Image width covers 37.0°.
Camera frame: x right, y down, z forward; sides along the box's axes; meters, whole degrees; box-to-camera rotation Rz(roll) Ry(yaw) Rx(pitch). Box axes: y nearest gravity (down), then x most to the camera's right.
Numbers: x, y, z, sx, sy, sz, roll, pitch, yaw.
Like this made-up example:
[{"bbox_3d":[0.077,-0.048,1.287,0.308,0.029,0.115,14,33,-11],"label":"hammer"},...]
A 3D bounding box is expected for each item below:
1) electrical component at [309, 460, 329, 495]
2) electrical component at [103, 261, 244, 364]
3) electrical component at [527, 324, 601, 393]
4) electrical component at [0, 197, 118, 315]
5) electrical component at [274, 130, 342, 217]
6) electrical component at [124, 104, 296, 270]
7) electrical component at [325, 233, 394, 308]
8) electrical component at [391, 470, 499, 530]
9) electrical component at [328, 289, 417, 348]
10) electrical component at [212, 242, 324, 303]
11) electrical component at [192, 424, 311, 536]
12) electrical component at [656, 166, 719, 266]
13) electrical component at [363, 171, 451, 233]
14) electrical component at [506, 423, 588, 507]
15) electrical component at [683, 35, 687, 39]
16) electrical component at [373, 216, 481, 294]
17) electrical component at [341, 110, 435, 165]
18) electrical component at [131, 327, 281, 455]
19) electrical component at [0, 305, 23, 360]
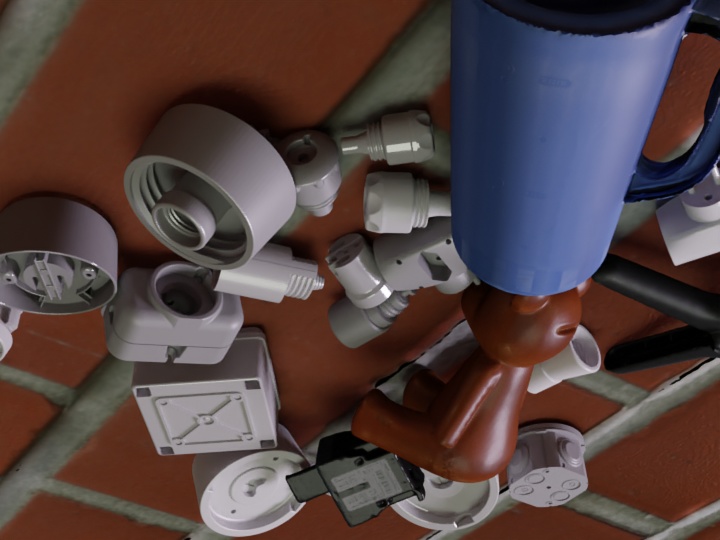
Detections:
[{"bbox_3d":[-0.027,0.201,1.042,0.061,0.035,0.035,30,129,-28],"label":"electrical component"},{"bbox_3d":[-0.141,0.033,0.820,0.095,0.053,0.059,5,140,-27],"label":"electrical component"},{"bbox_3d":[0.163,0.077,0.905,0.044,0.044,0.065,30,134,-31],"label":"electrical component"},{"bbox_3d":[-0.224,-0.004,0.777,0.099,0.064,0.099,-1,139,-1],"label":"electrical component"},{"bbox_3d":[-0.033,-0.061,0.737,0.048,0.048,0.062,-9,146,7],"label":"electrical component"},{"bbox_3d":[-0.103,-0.047,0.703,0.108,0.060,0.108,21,143,16],"label":"electrical component"},{"bbox_3d":[0.000,0.000,0.811,0.040,0.040,0.046,-22,129,21],"label":"electrical component"},{"bbox_3d":[0.076,0.179,0.994,0.108,0.060,0.108,5,120,9],"label":"electrical component"},{"bbox_3d":[0.011,0.031,0.845,0.078,0.040,0.040,-31,131,29],"label":"electrical component"},{"bbox_3d":[-0.066,0.002,0.806,0.081,0.043,0.043,12,137,-16],"label":"electrical component"},{"bbox_3d":[-0.103,0.186,0.994,0.108,0.060,0.108,-14,130,-17],"label":"electrical component"},{"bbox_3d":[0.251,-0.046,0.766,0.077,0.043,0.079,-20,135,19],"label":"electrical component"},{"bbox_3d":[0.034,-0.047,0.755,0.062,0.043,0.043,1,139,-5],"label":"electrical component"},{"bbox_3d":[0.175,0.184,1.019,0.080,0.051,0.080,-1,139,-1],"label":"electrical component"},{"bbox_3d":[0.187,-0.156,0.637,0.043,0.043,0.062,20,135,-23],"label":"electrical component"},{"bbox_3d":[0.063,-0.008,0.800,0.077,0.043,0.079,-23,134,22],"label":"electrical component"},{"bbox_3d":[0.018,-0.086,0.716,0.061,0.035,0.035,-7,139,7],"label":"electrical component"},{"bbox_3d":[-0.128,0.104,0.910,0.109,0.056,0.108,-4,139,2],"label":"electrical component"},{"bbox_3d":[-0.294,0.037,0.826,0.078,0.057,0.058,-31,131,29],"label":"electrical component"}]
